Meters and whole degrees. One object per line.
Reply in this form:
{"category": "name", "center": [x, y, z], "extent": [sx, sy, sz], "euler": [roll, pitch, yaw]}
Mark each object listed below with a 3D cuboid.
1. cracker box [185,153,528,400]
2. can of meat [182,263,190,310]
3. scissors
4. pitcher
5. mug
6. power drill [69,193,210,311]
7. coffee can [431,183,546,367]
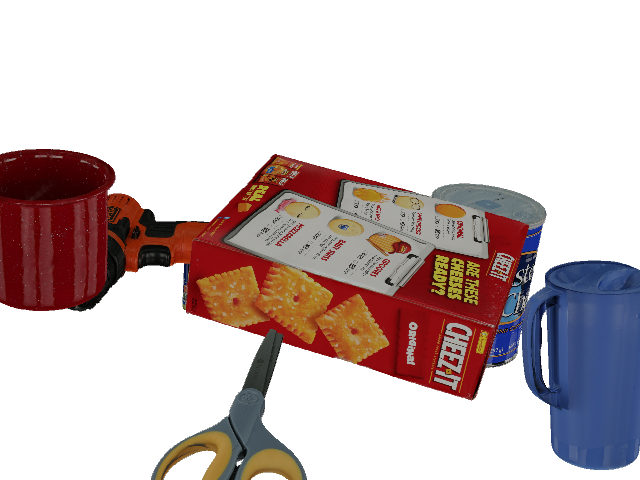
{"category": "cracker box", "center": [0.031, 0.021, 0.785], "extent": [0.214, 0.072, 0.164], "euler": [17, 30, 12]}
{"category": "can of meat", "center": [-0.095, 0.034, 1.120], "extent": [0.102, 0.084, 0.057], "euler": [8, 16, 14]}
{"category": "scissors", "center": [-0.030, 0.110, 0.648], "extent": [0.096, 0.016, 0.201], "euler": [15, 31, 20]}
{"category": "pitcher", "center": [0.331, 0.154, 1.310], "extent": [0.149, 0.243, 0.144], "euler": [4, 17, 21]}
{"category": "mug", "center": [-0.192, -0.004, 0.698], "extent": [0.117, 0.081, 0.093], "euler": [-11, 30, -30]}
{"category": "power drill", "center": [-0.120, 0.014, 0.901], "extent": [0.187, 0.057, 0.184], "euler": [7, 24, -1]}
{"category": "coffee can", "center": [0.142, 0.030, 0.975], "extent": [0.103, 0.140, 0.103], "euler": [6, 22, -3]}
